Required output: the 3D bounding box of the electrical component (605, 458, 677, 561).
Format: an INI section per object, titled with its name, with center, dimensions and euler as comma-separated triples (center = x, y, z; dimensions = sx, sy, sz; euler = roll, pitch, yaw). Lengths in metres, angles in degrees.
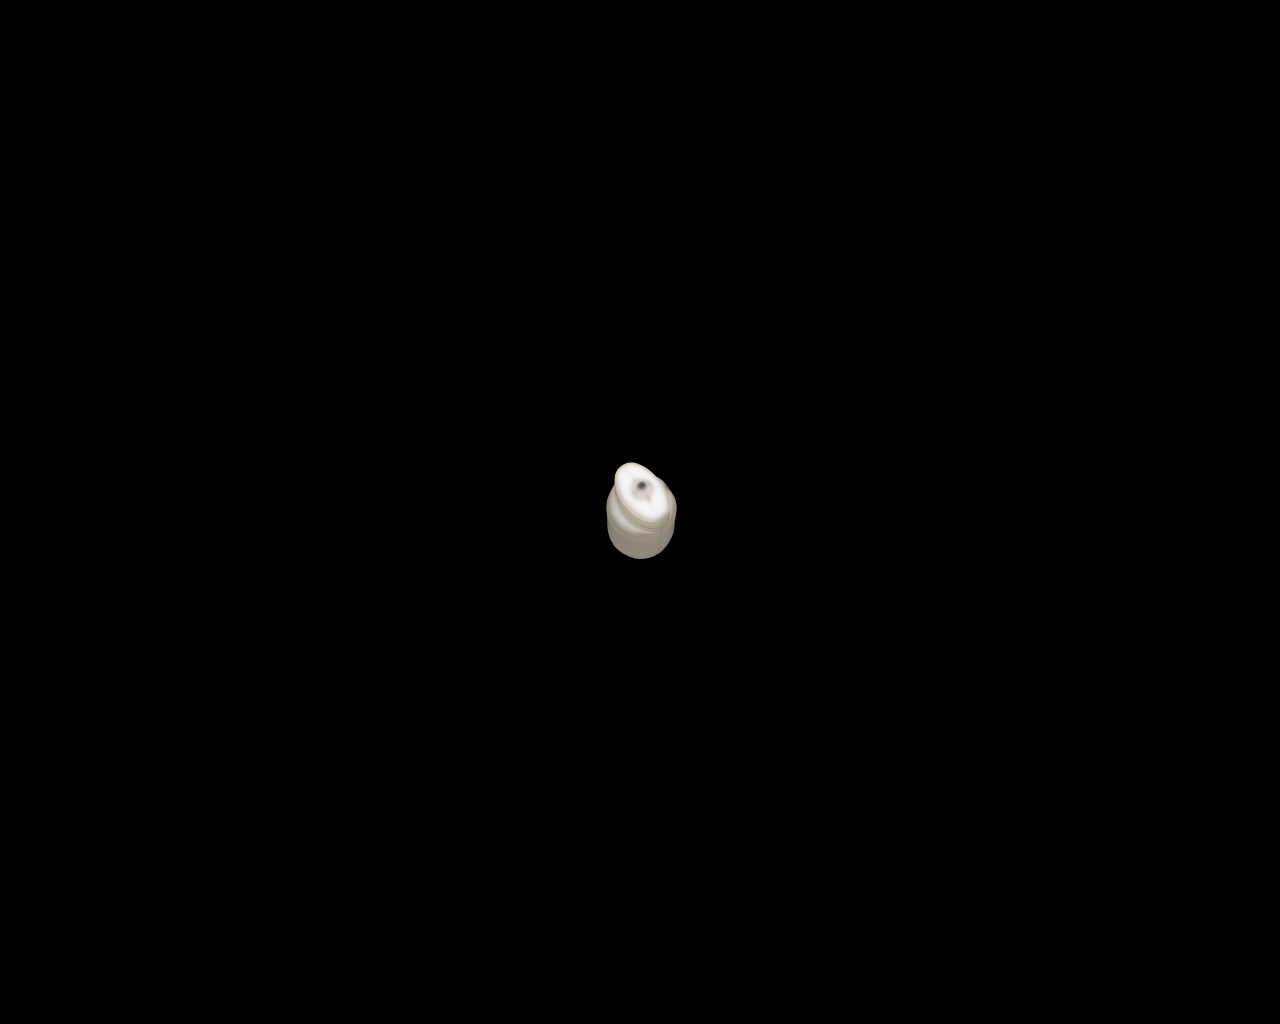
[electrical component]
center = 0.001, -0.003, 0.650
dimensions = 0.043, 0.043, 0.080
euler = 0, -19, 0
